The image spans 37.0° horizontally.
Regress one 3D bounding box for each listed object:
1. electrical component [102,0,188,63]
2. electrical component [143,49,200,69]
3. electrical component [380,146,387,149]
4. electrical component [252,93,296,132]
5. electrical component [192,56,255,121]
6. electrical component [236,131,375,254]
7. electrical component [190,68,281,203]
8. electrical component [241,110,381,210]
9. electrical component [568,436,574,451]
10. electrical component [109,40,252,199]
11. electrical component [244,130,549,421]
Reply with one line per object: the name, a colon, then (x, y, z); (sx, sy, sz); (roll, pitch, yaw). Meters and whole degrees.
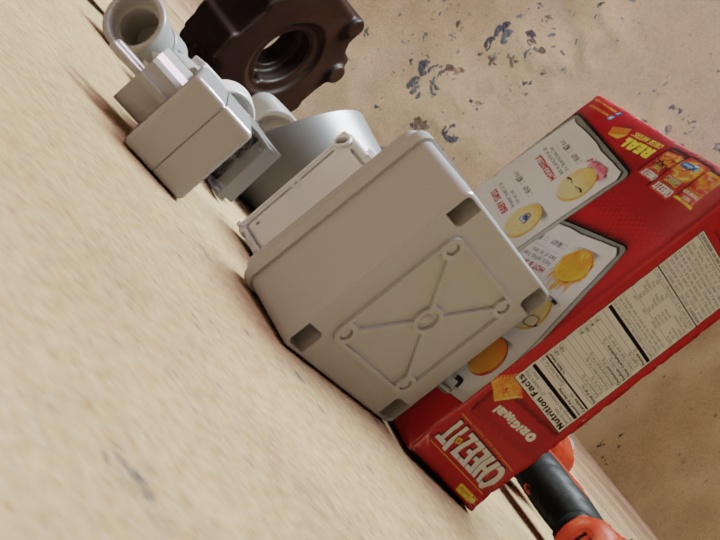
electrical component: (-0.144, -0.157, 0.738); (0.044, 0.044, 0.065); (51, 0, 15)
electrical component: (-0.114, -0.116, 0.682); (0.046, 0.040, 0.040); (46, 1, 38)
electrical component: (0.011, -0.045, 0.871); (0.109, 0.056, 0.108); (4, -36, 45)
electrical component: (-0.069, -0.104, 0.932); (0.095, 0.054, 0.059); (50, 4, 11)
electrical component: (-0.101, -0.111, 0.733); (0.066, 0.048, 0.055); (46, -2, -39)
electrical component: (-0.005, -0.022, 0.582); (0.061, 0.096, 0.061); (46, 6, -46)
electrical component: (-0.087, -0.082, 0.636); (0.064, 0.042, 0.081); (44, 6, -38)
electrical component: (-0.035, -0.069, 0.715); (0.064, 0.099, 0.099); (56, 4, 0)
electrical component: (0.148, 0.151, 0.928); (0.047, 0.055, 0.055); (45, 5, -7)
electrical component: (-0.096, -0.084, 0.532); (0.075, 0.047, 0.083); (48, 4, -14)
electrical component: (0.020, 0.006, 0.517); (0.109, 0.109, 0.056); (44, 9, -49)
